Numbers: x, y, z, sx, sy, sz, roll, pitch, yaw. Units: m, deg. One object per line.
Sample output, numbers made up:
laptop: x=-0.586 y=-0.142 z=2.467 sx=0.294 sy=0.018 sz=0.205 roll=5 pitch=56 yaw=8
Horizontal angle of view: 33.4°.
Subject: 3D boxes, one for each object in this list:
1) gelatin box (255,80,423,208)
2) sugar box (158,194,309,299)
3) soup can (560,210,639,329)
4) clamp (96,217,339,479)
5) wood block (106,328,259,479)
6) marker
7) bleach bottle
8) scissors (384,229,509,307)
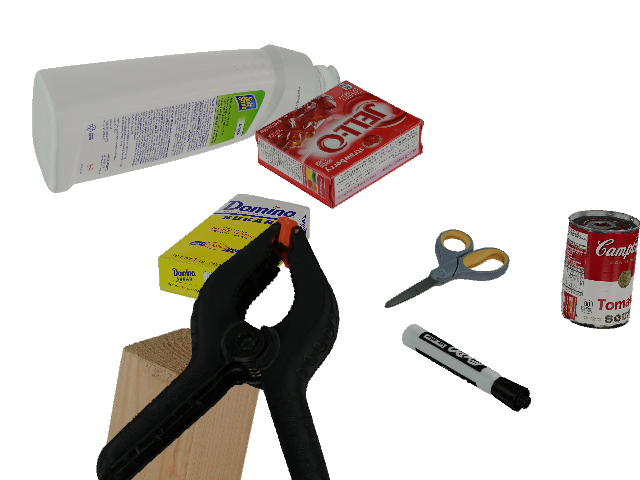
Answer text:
gelatin box: x=0.013 y=-0.066 z=0.710 sx=0.089 sy=0.030 sz=0.073 roll=-33 pitch=49 yaw=-30
sugar box: x=-0.087 y=0.006 z=1.132 sx=0.093 sy=0.048 sz=0.176 roll=12 pitch=31 yaw=20
soup can: x=0.274 y=0.028 z=1.051 sx=0.068 sy=0.102 sz=0.068 roll=1 pitch=18 yaw=0
clamp: x=-0.027 y=0.068 z=0.551 sx=0.120 sy=0.171 sz=0.039 roll=19 pitch=-26 yaw=12
wood block: x=-0.126 y=0.192 z=0.921 sx=0.090 sy=0.206 sz=0.090 roll=21 pitch=18 yaw=27
marker: x=0.109 y=0.095 z=0.804 sx=0.020 sy=0.020 sz=0.121 roll=0 pitch=21 yaw=-43
bleach bottle: x=-0.103 y=-0.108 z=0.873 sx=0.250 sy=0.068 sz=0.103 roll=-12 pitch=-31 yaw=-23
scissors: x=0.127 y=0.029 z=1.209 sx=0.201 sy=0.016 sz=0.096 roll=-11 pitch=41 yaw=-33
